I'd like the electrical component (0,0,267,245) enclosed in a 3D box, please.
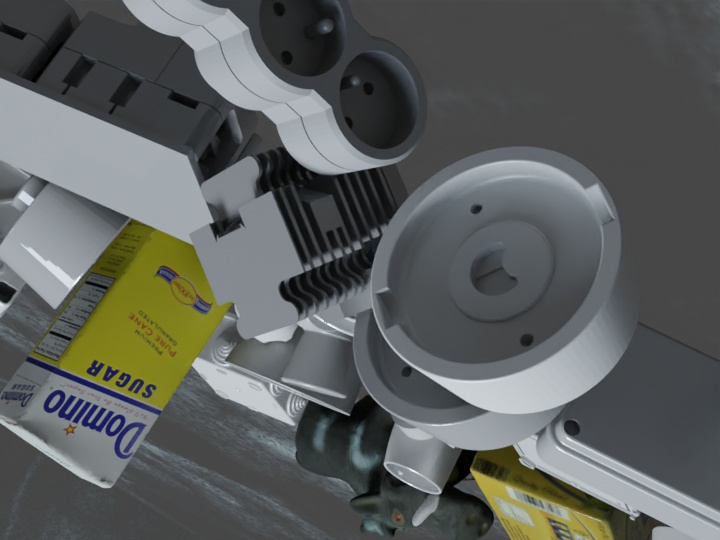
[{"bbox_3d":[-0.142,-0.087,0.556,0.186,0.060,0.105,23,158,15],"label":"electrical component"}]

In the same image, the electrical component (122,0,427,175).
[{"bbox_3d":[-0.043,-0.091,0.435,0.138,0.052,0.074,41,156,-27],"label":"electrical component"}]

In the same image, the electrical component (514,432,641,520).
[{"bbox_3d":[0.129,0.089,0.627,0.096,0.061,0.061,23,160,37],"label":"electrical component"}]

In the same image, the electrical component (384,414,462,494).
[{"bbox_3d":[0.045,0.099,0.722,0.043,0.077,0.079,13,154,36],"label":"electrical component"}]

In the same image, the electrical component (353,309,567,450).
[{"bbox_3d":[0.058,0.036,0.528,0.108,0.108,0.060,13,160,36],"label":"electrical component"}]

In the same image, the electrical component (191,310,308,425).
[{"bbox_3d":[-0.089,0.080,0.886,0.100,0.048,0.099,18,156,27],"label":"electrical component"}]

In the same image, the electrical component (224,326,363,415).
[{"bbox_3d":[-0.044,0.070,0.787,0.099,0.064,0.099,25,158,11],"label":"electrical component"}]

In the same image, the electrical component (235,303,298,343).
[{"bbox_3d":[-0.065,0.019,0.727,0.043,0.043,0.062,18,155,26],"label":"electrical component"}]

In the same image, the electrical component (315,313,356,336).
[{"bbox_3d":[0.000,0.000,0.581,0.058,0.057,0.078,32,159,-8],"label":"electrical component"}]

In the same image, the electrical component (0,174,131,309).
[{"bbox_3d":[-0.175,-0.037,0.656,0.060,0.108,0.108,40,157,-11],"label":"electrical component"}]

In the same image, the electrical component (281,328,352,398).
[{"bbox_3d":[-0.022,0.046,0.702,0.044,0.065,0.044,15,171,2],"label":"electrical component"}]

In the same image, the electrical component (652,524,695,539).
[{"bbox_3d":[0.216,0.157,0.667,0.078,0.057,0.058,13,154,35],"label":"electrical component"}]

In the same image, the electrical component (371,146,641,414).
[{"bbox_3d":[0.066,0.009,0.456,0.108,0.108,0.060,13,160,35],"label":"electrical component"}]

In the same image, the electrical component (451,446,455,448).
[{"bbox_3d":[0.059,0.067,0.664,0.064,0.042,0.081,31,147,25],"label":"electrical component"}]

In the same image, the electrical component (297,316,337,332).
[{"bbox_3d":[-0.015,0.016,0.653,0.045,0.045,0.055,41,156,-29],"label":"electrical component"}]

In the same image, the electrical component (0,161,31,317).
[{"bbox_3d":[-0.269,-0.040,0.759,0.109,0.108,0.056,36,155,-17],"label":"electrical component"}]

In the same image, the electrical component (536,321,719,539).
[{"bbox_3d":[0.155,0.080,0.541,0.113,0.078,0.057,26,162,8],"label":"electrical component"}]
